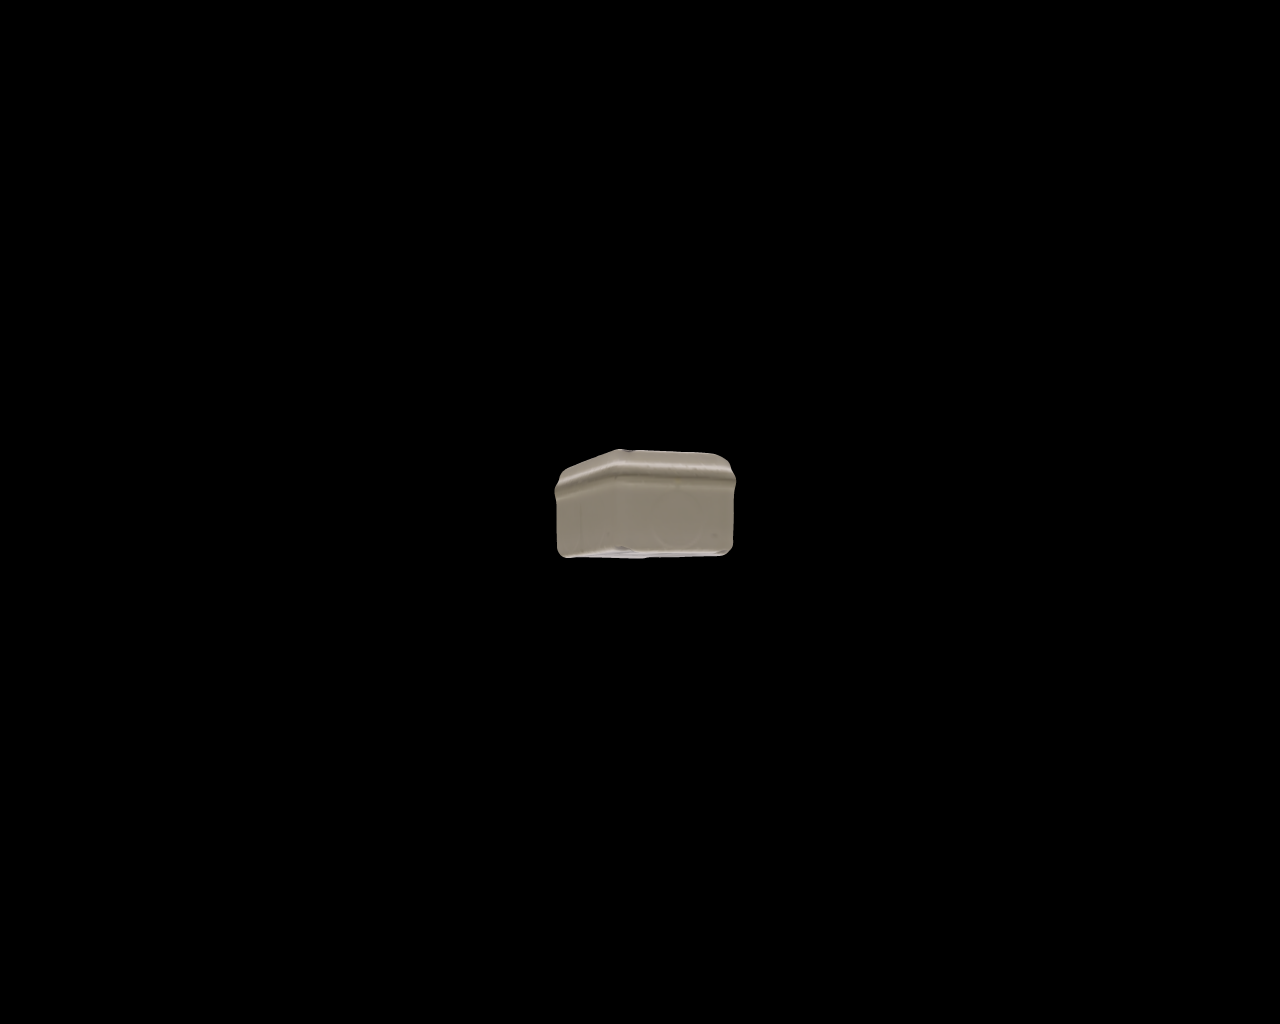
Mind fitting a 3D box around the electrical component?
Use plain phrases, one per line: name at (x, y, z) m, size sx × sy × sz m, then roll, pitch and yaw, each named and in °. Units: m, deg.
electrical component at (0.001, -0.003, 0.650) m, size 0.078 × 0.057 × 0.113 m, roll 2°, pitch -5°, yaw -24°
